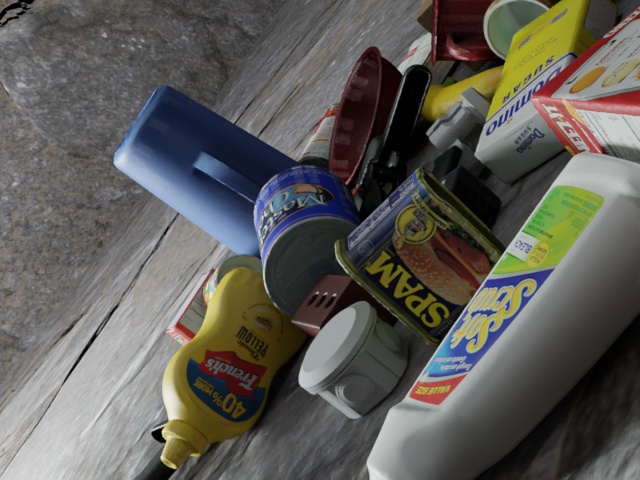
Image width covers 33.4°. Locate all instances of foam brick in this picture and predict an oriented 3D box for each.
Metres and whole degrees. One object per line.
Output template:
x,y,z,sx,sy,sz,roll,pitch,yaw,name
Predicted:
0.020,0.064,0.888,0.053,0.051,0.078,-54,15,-12,foam brick

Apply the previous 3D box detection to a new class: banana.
0.139,-0.148,1.083,0.069,0.037,0.198,-53,15,-3,banana

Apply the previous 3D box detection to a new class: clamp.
-0.126,0.189,1.046,0.172,0.039,0.120,-42,20,30,clamp
0.065,-0.072,1.018,0.210,0.036,0.164,167,112,-81,clamp

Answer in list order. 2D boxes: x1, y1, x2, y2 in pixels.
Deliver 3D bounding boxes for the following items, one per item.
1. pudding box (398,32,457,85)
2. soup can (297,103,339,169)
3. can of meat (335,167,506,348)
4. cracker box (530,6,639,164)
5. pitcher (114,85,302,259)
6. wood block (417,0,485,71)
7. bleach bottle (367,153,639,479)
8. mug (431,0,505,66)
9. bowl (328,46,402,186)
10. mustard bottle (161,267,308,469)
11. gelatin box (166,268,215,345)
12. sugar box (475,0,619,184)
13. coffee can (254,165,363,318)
0.125,-0.204,1.262,0.113,0.039,0.090,-59,17,-23,pudding box
0.018,-0.107,1.283,0.069,0.068,0.102,-33,23,50,soup can
0.076,0.011,0.756,0.084,0.102,0.057,-45,14,14,can of meat
0.232,-0.100,0.581,0.164,0.072,0.214,-39,13,-2,cracker box
-0.102,-0.065,1.190,0.149,0.242,0.145,-45,17,42,pitcher
0.181,-0.290,1.203,0.091,0.090,0.206,-42,18,32,wood block
0.106,0.069,0.602,0.251,0.068,0.103,-53,16,1,bleach bottle
0.154,-0.214,1.063,0.117,0.081,0.093,-84,-6,-52,mug
0.061,-0.126,1.161,0.162,0.055,0.162,-168,90,-76,bowl
-0.089,0.124,0.978,0.058,0.096,0.191,-26,28,57,mustard bottle
-0.120,0.089,1.206,0.030,0.073,0.089,-30,25,54,gelatin box
0.188,-0.133,0.879,0.094,0.048,0.176,-35,20,43,sugar box
-0.007,0.001,0.993,0.103,0.102,0.140,-47,21,13,coffee can
